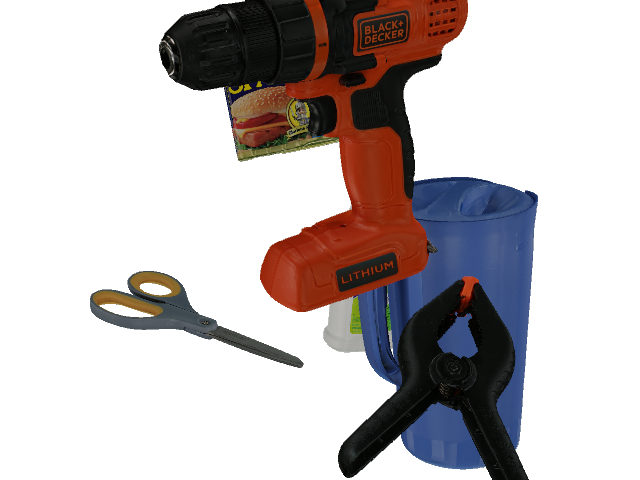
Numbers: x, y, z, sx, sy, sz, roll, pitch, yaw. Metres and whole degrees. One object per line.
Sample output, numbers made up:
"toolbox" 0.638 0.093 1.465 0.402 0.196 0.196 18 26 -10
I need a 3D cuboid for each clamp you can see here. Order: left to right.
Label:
"clamp" 0.076 0.097 0.704 0.120 0.171 0.039 9 -42 -3

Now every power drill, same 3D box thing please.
"power drill" 0.001 -0.055 0.608 0.184 0.188 0.057 -16 33 -25

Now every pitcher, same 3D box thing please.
"pitcher" 0.113 0.074 0.930 0.149 0.243 0.145 -1 18 7

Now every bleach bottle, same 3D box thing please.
"bleach bottle" 0.061 0.008 1.311 0.102 0.251 0.068 -2 16 -19

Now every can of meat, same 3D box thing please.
"can of meat" -0.030 -0.114 0.873 0.102 0.084 0.057 -9 4 33

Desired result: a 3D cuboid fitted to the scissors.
"scissors" -0.104 0.067 0.954 0.202 0.016 0.096 11 28 7
